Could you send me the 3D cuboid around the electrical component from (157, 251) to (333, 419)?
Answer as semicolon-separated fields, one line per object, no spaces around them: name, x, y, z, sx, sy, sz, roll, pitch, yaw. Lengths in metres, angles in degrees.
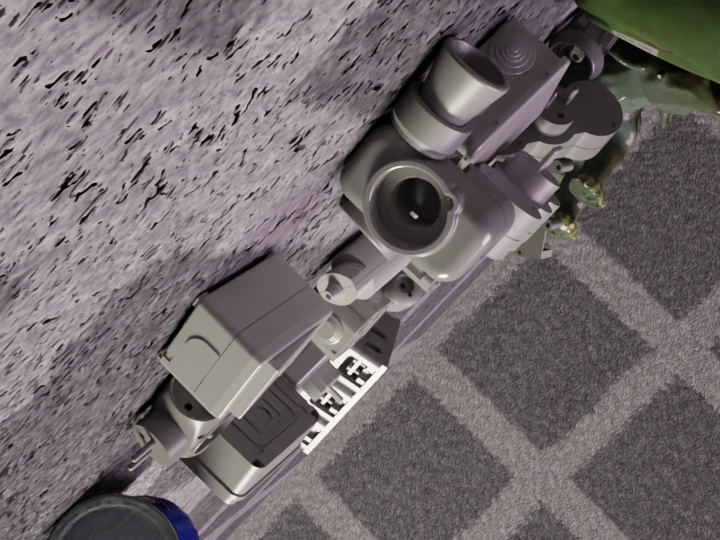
electrical component;-0.062;0.039;0.651;0.061;0.061;0.096;-51;171;36

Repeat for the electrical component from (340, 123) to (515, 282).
electrical component;0.039;-0.042;0.636;0.053;0.095;0.059;-50;172;26

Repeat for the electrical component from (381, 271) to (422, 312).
electrical component;0.038;0.027;1.210;0.048;0.048;0.062;-41;178;-34

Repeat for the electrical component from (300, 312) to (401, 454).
electrical component;-0.031;0.107;1.131;0.150;0.062;0.089;-50;-170;31

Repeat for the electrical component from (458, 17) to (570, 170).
electrical component;0.082;-0.107;0.703;0.100;0.048;0.099;-44;172;-12

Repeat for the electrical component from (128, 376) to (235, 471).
electrical component;-0.126;0.107;0.730;0.079;0.044;0.077;-41;172;-32

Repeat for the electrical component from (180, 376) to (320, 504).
electrical component;-0.099;0.145;0.954;0.057;0.078;0.113;-54;169;32

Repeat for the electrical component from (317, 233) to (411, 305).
electrical component;0.000;0.000;0.853;0.081;0.043;0.043;-40;171;-37

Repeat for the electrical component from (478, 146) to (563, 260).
electrical component;0.110;-0.056;0.728;0.073;0.052;0.138;-48;172;19

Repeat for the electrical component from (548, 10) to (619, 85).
electrical component;0.181;-0.181;0.866;0.055;0.048;0.066;-50;176;-32

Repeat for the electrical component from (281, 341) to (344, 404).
electrical component;-0.043;0.099;1.022;0.047;0.076;0.083;-44;173;-12

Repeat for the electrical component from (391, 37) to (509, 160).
electrical component;0.050;-0.096;0.605;0.055;0.045;0.045;-49;172;28

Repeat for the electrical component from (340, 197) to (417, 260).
electrical component;0.020;-0.040;0.709;0.047;0.055;0.055;-42;173;2

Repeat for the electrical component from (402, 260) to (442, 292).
electrical component;0.055;-0.014;1.008;0.042;0.064;0.081;-45;172;-6

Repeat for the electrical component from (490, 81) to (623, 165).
electrical component;0.142;-0.117;0.824;0.138;0.052;0.073;-13;159;-22

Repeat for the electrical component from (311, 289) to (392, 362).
electrical component;-0.016;0.036;0.931;0.080;0.051;0.080;-45;172;-7
